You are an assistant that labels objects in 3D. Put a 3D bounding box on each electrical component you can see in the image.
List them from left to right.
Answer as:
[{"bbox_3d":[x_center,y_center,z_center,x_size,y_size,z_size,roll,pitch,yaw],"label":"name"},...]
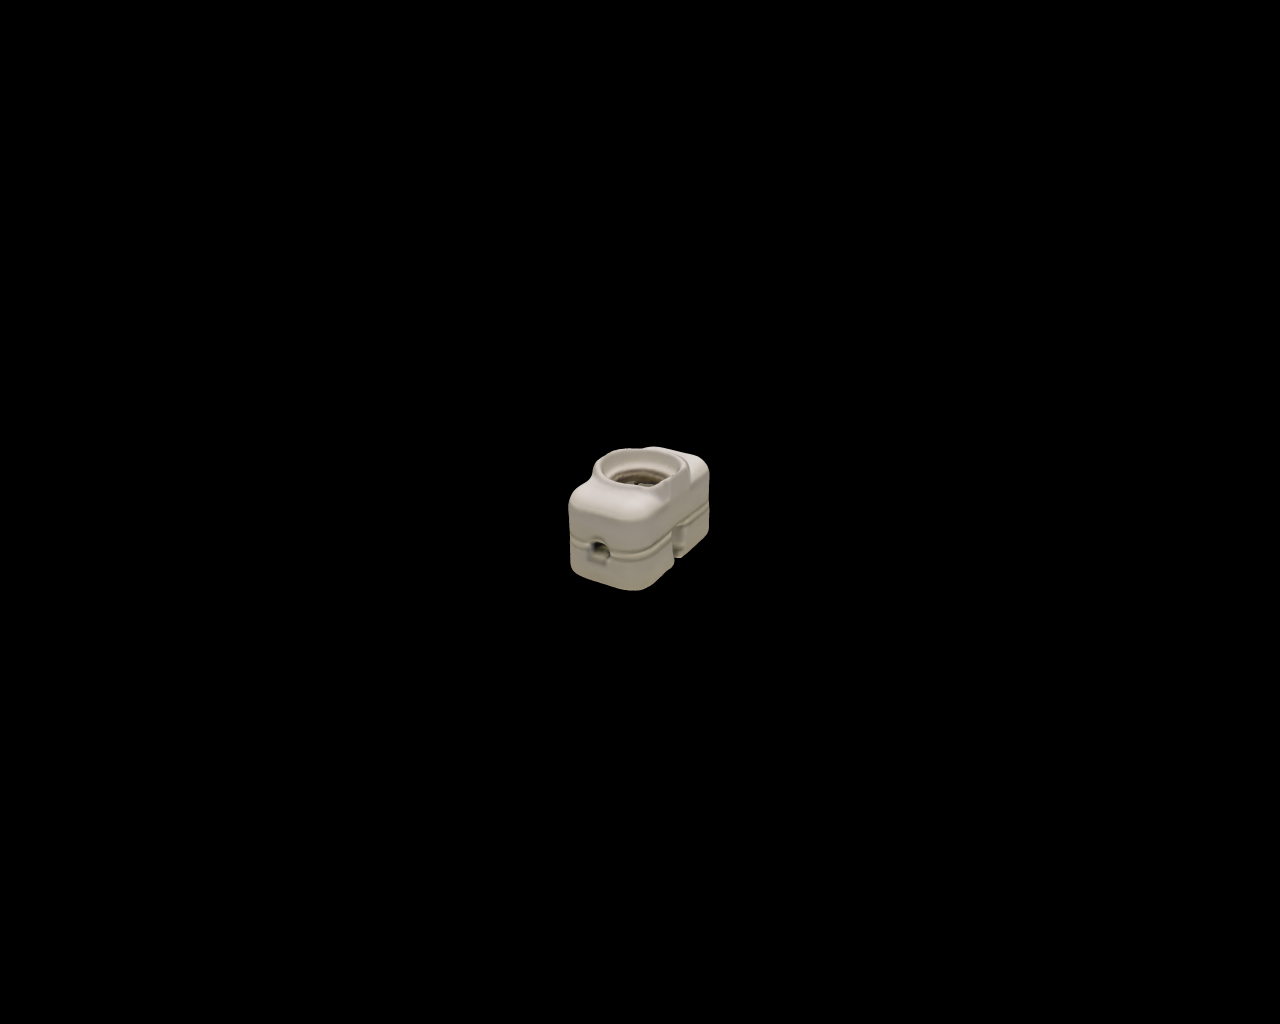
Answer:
[{"bbox_3d":[0.001,-0.003,0.650,0.054,0.059,0.095,16,31,28],"label":"electrical component"}]
